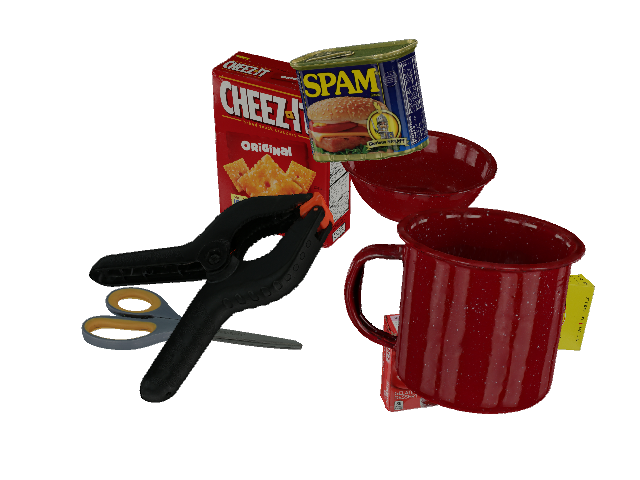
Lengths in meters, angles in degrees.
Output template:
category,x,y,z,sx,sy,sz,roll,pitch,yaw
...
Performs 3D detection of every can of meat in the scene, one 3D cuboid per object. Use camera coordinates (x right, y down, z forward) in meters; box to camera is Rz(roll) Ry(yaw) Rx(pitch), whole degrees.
category,x,y,z,sx,sy,sz,roll,pitch,yaw
can of meat,0.033,-0.110,0.854,0.102,0.084,0.057,0,21,33

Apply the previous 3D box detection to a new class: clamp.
category,x,y,z,sx,sy,sz,roll,pitch,yaw
clamp,-0.066,0.030,0.702,0.171,0.120,0.039,-26,-29,7

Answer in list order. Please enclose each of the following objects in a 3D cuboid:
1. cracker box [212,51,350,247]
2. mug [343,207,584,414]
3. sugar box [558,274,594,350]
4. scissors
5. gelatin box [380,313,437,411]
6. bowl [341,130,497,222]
category,x,y,z,sx,sy,sz,roll,pitch,yaw
cracker box,-0.048,-0.110,1.325,0.164,0.214,0.072,17,37,24
mug,0.069,0.034,0.544,0.117,0.081,0.093,7,19,7
sugar box,0.247,0.086,1.339,0.176,0.093,0.048,3,19,-14
scissors,-0.122,0.075,1.009,0.201,0.016,0.096,-1,33,-8
gelatin box,0.092,0.091,0.822,0.089,0.073,0.030,-5,29,-11
bowl,0.100,-0.061,1.111,0.162,0.055,0.162,2,29,-1
